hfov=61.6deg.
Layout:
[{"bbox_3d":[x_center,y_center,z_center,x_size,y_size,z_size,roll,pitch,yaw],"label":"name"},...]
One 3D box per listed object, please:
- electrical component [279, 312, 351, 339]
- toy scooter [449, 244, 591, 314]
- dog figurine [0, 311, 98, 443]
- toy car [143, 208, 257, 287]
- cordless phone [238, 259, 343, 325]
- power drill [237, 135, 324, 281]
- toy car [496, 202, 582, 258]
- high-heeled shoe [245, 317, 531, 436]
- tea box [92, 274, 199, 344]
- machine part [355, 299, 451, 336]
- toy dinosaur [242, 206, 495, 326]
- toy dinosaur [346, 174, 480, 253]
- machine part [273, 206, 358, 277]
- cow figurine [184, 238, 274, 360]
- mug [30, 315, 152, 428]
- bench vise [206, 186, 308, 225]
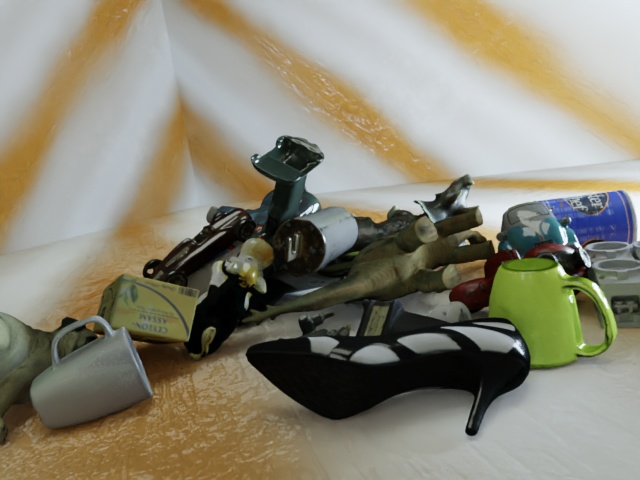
[{"bbox_3d":[-0.005,0.118,0.632,0.078,0.045,0.102,-10,9,-17],"label":"electrical component"},{"bbox_3d":[0.254,0.044,0.658,0.184,0.075,0.135,-14,-22,-3],"label":"toy scooter"},{"bbox_3d":[-0.348,0.114,0.617,0.121,0.172,0.190,5,20,14],"label":"dog figurine"},{"bbox_3d":[-0.190,0.014,0.835,0.202,0.053,0.089,-37,35,-25],"label":"toy car"},{"bbox_3d":[-0.056,0.074,0.852,0.147,0.088,0.184,-14,16,28],"label":"cordless phone"},{"bbox_3d":[-0.065,-0.033,0.780,0.086,0.207,0.232,25,45,19],"label":"power drill"},{"bbox_3d":[0.319,-0.006,0.809,0.109,0.103,0.161,-14,-7,12],"label":"toy car"},{"bbox_3d":[0.066,0.099,0.507,0.249,0.086,0.145,13,37,20],"label":"high-heeled shoe"},{"bbox_3d":[-0.230,0.095,0.697,0.098,0.068,0.170,16,-19,-23],"label":"tea box"},{"bbox_3d":[0.104,0.103,0.580,0.139,0.039,0.084,3,53,25],"label":"machine part"},{"bbox_3d":[0.107,0.040,0.787,0.471,0.105,0.199,-12,-7,-44],"label":"toy dinosaur"},{"bbox_3d":[0.114,-0.002,1.017,0.405,0.131,0.192,-18,2,-6],"label":"toy dinosaur"},{"bbox_3d":[-0.002,-0.002,0.765,0.079,0.079,0.243,-5,8,18],"label":"machine part"},{"bbox_3d":[-0.121,0.075,0.699,0.068,0.167,0.098,33,16,-14],"label":"cow figurine"},{"bbox_3d":[-0.246,0.141,0.563,0.107,0.109,0.081,-25,24,-19],"label":"mug"},{"bbox_3d":[-0.090,-0.044,1.030,0.224,0.128,0.240,-3,19,28],"label":"bench vise"}]
